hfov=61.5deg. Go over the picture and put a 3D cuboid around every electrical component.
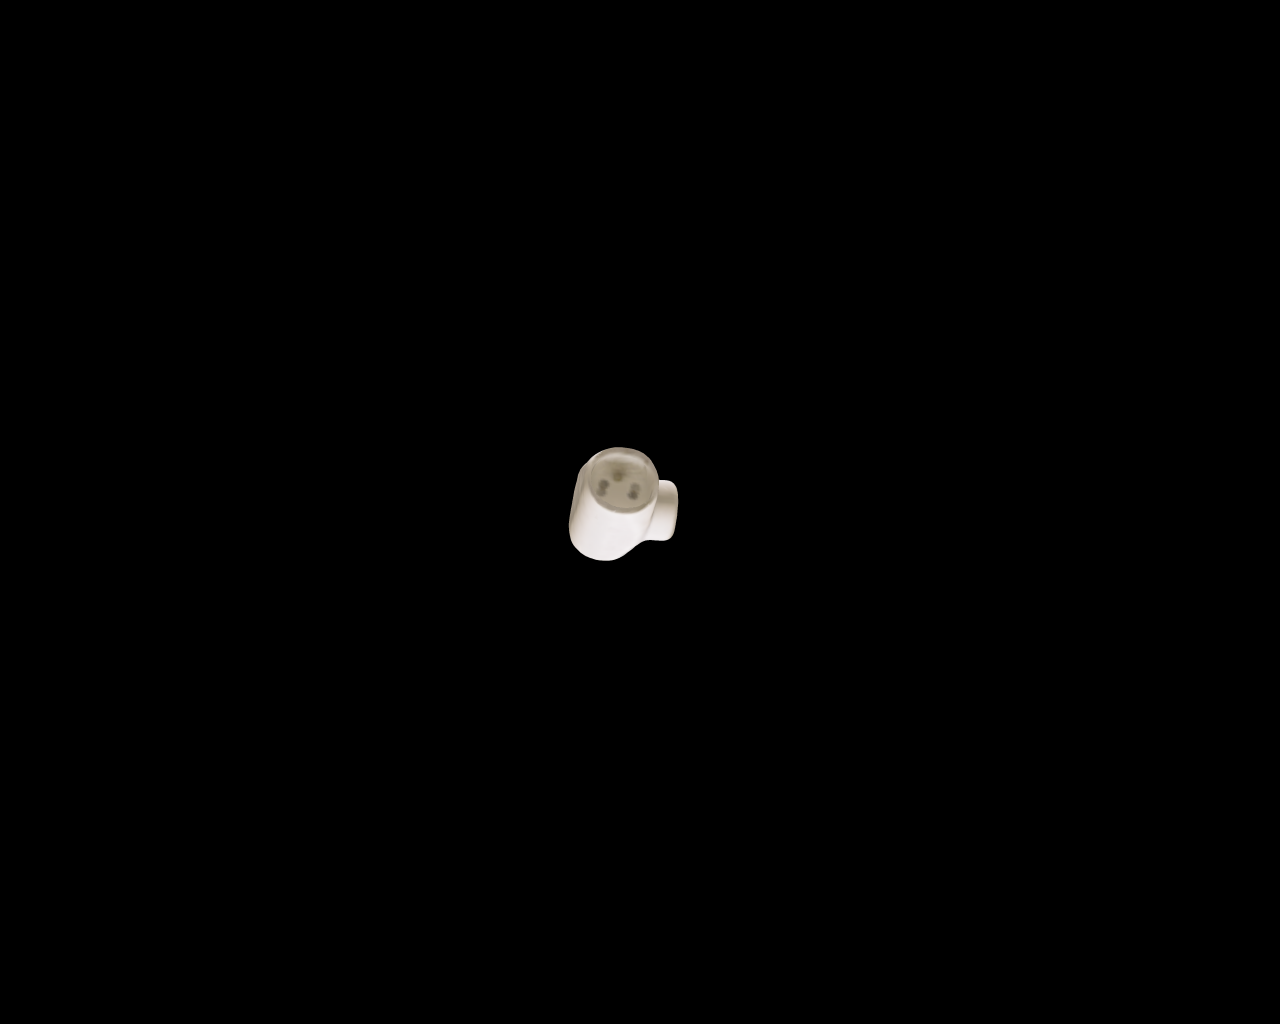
[{"bbox_3d":[0.001,-0.003,0.650,0.079,0.044,0.077,5,-24,-10],"label":"electrical component"}]
